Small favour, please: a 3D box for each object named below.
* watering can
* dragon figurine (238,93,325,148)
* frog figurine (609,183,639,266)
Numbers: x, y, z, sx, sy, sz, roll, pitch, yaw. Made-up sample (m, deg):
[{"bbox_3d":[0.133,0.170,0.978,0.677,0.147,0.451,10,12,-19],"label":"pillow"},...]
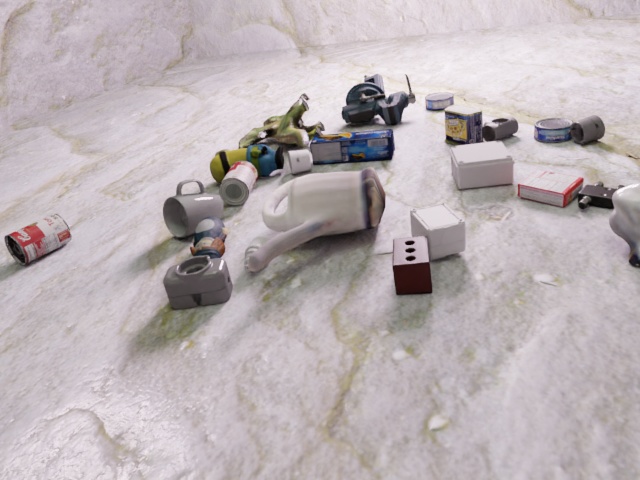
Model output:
[{"bbox_3d":[0.003,-0.045,0.893,0.224,0.102,0.355,-6,27,9],"label":"watering can"},{"bbox_3d":[-0.120,-0.295,1.450,0.241,0.120,0.418,-22,23,16],"label":"dragon figurine"},{"bbox_3d":[0.475,-0.058,0.703,0.137,0.156,0.125,0,27,19],"label":"frog figurine"}]
